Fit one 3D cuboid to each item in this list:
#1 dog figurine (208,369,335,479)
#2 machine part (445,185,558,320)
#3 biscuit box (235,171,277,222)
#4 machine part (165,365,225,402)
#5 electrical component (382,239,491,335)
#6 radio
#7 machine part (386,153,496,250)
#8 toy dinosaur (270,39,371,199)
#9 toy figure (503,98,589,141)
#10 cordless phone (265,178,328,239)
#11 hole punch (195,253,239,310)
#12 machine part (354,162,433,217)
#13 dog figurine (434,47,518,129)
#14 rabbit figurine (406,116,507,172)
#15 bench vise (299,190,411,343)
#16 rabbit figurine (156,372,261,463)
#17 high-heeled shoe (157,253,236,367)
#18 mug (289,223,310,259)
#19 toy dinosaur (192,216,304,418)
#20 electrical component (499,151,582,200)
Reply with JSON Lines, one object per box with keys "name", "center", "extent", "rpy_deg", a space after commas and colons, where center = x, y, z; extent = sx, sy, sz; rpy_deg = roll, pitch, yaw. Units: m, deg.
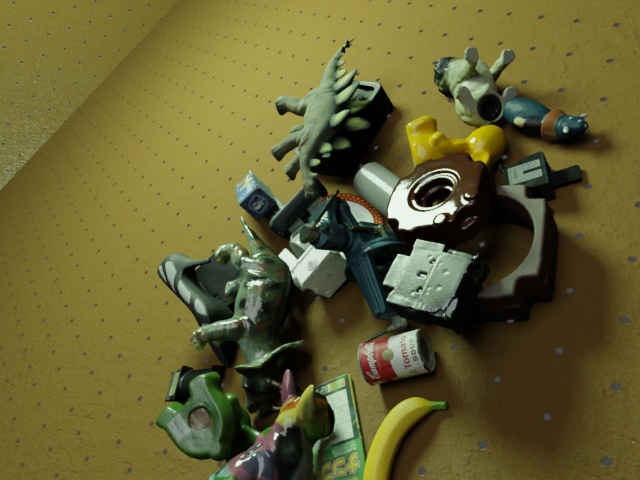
{"name": "dog figurine", "center": [-0.070, 0.307, 0.791], "extent": [0.109, 0.191, 0.219], "rpy_deg": [9, 87, 58]}
{"name": "machine part", "center": [0.258, 0.021, 0.841], "extent": [0.202, 0.087, 0.201], "rpy_deg": [-6, 54, 37]}
{"name": "biscuit box", "center": [-0.150, -0.103, 1.226], "extent": [0.059, 0.062, 0.203], "rpy_deg": [-46, 19, 3]}
{"name": "machine part", "center": [-0.253, 0.282, 1.076], "extent": [0.139, 0.039, 0.084], "rpy_deg": [-22, 39, 27]}
{"name": "electrical component", "center": [0.160, 0.064, 0.779], "extent": [0.134, 0.058, 0.115], "rpy_deg": [11, 64, 43]}
{"name": "radio", "center": [0.058, -0.256, 1.227], "extent": [0.131, 0.073, 0.229], "rpy_deg": [19, 72, 46]}
{"name": "machine part", "center": [0.189, -0.063, 0.853], "extent": [0.179, 0.056, 0.179], "rpy_deg": [-27, 36, 21]}
{"name": "toy dinosaur", "center": [0.009, -0.277, 1.161], "extent": [0.199, 0.105, 0.471], "rpy_deg": [-14, 52, 22]}
{"name": "toy figure", "center": [0.394, -0.208, 0.936], "extent": [0.064, 0.057, 0.155], "rpy_deg": [-53, 47, 2]}
{"name": "cordless phone", "center": [-0.062, -0.082, 1.187], "extent": [0.146, 0.088, 0.184], "rpy_deg": [-47, 30, -1]}
{"name": "hole punch", "center": [-0.193, 0.088, 1.158], "extent": [0.142, 0.092, 0.116], "rpy_deg": [-40, 72, 4]}
{"name": "machine part", "center": [0.137, -0.082, 1.025], "extent": [0.079, 0.079, 0.243], "rpy_deg": [-44, 43, 1]}
{"name": "dog figurine", "center": [0.292, -0.290, 1.076], "extent": [0.191, 0.121, 0.172], "rpy_deg": [-157, 78, -77]}
{"name": "rabbit figurine", "center": [0.254, -0.156, 0.968], "extent": [0.173, 0.121, 0.162], "rpy_deg": [-14, 47, 5]}
{"name": "bench vise", "center": [0.076, 0.040, 0.896], "extent": [0.129, 0.223, 0.241], "rpy_deg": [-38, 55, 28]}
{"name": "rabbit figurine", "center": [-0.155, 0.305, 0.896], "extent": [0.159, 0.170, 0.121], "rpy_deg": [36, 85, 22]}
{"name": "high-heeled shoe", "center": [-0.259, 0.143, 1.094], "extent": [0.145, 0.086, 0.248], "rpy_deg": [-15, 83, 28]}
{"name": "mug", "center": [-0.002, -0.003, 1.077], "extent": [0.107, 0.080, 0.110], "rpy_deg": [-41, 37, -16]}
{"name": "toy dinosaur", "center": [-0.110, 0.110, 1.000], "extent": [0.192, 0.131, 0.405], "rpy_deg": [-2, 60, 14]}
{"name": "electrical component", "center": [0.362, -0.102, 0.884], "extent": [0.119, 0.047, 0.075], "rpy_deg": [-14, 51, 32]}
